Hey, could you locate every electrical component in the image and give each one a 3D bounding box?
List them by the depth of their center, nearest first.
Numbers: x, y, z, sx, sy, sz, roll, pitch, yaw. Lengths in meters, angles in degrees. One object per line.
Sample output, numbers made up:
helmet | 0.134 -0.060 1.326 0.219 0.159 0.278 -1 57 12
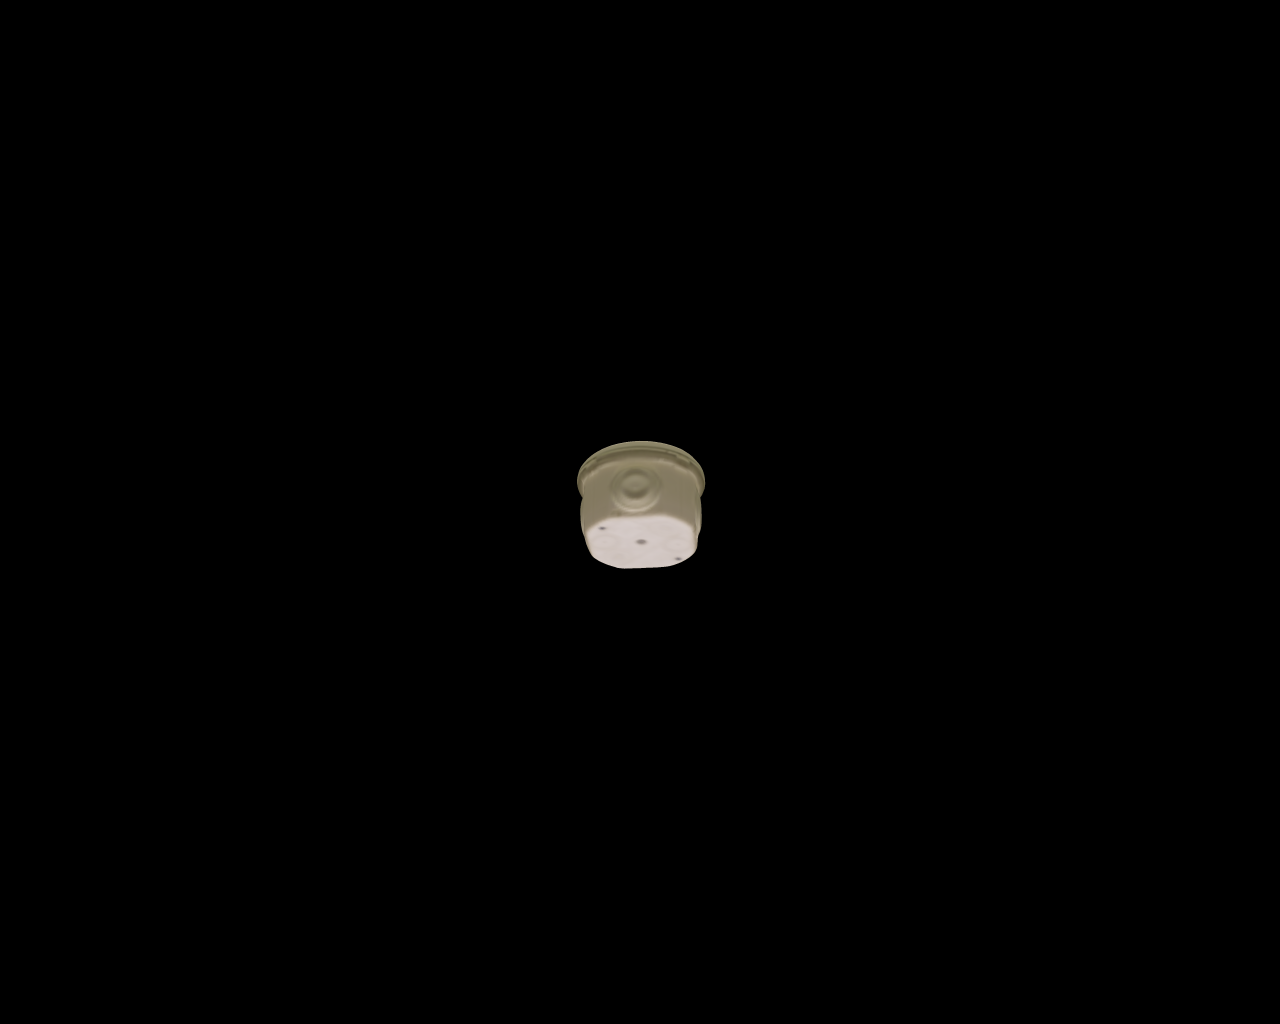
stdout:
electrical component | 0.001 -0.003 0.650 0.080 0.051 0.080 0 -31 0
